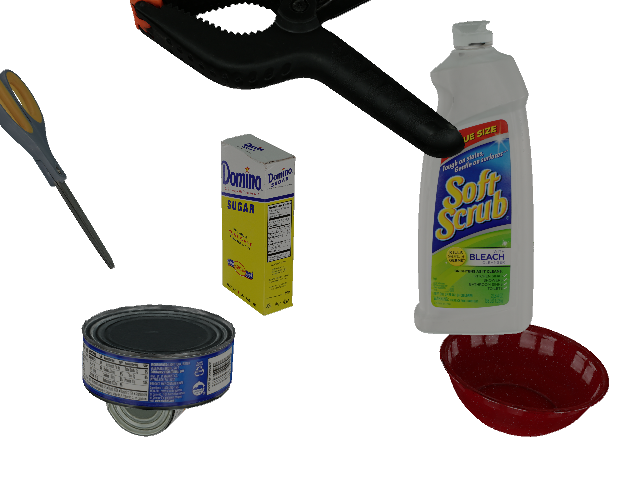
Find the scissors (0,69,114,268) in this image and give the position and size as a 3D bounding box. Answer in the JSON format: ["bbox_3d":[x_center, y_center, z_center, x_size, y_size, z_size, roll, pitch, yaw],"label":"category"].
[{"bbox_3d":[-0.236,-0.072,0.939,0.016,0.201,0.096,-29,24,9],"label":"scissors"}]

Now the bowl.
[{"bbox_3d":[0.192,0.140,1.031,0.162,0.055,0.162,5,26,-2],"label":"bowl"}]

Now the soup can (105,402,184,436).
[{"bbox_3d":[-0.144,0.126,0.969,0.069,0.068,0.102,0,17,17],"label":"soup can"}]

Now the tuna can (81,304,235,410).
[{"bbox_3d":[-0.092,0.065,0.604,0.086,0.034,0.086,4,14,-1],"label":"tuna can"}]

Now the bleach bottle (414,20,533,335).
[{"bbox_3d":[0.121,-0.050,0.872,0.103,0.251,0.068,-1,15,16],"label":"bleach bottle"}]

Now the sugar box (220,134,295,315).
[{"bbox_3d":[-0.069,-0.018,1.154,0.048,0.176,0.093,-17,29,-31],"label":"sugar box"}]

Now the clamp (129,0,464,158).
[{"bbox_3d":[-0.007,-0.121,0.633,0.210,0.164,0.036,-1,-26,-1],"label":"clamp"}]
